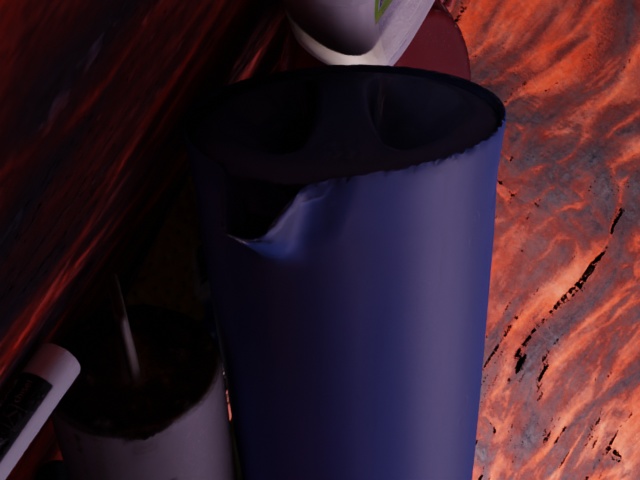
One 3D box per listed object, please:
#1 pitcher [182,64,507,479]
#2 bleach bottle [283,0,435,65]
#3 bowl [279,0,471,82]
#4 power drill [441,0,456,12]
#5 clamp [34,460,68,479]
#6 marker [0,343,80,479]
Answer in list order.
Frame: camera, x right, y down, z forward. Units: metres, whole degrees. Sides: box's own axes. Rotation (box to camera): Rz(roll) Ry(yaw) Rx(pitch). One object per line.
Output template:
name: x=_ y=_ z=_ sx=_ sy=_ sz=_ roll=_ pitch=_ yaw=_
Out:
pitcher: x=0.020 y=0.044 z=0.498 sx=0.145 sy=0.149 sz=0.243 roll=-127 pitch=-150 yaw=-58
bleach bottle: x=0.022 y=-0.134 z=0.456 sx=0.102 sy=0.068 sz=0.251 roll=-62 pitch=178 yaw=2
bowl: x=0.045 y=-0.092 z=0.640 sx=0.161 sy=0.055 sz=0.162 roll=-15 pitch=109 yaw=-52
power drill: x=0.084 y=-0.241 z=0.919 sx=0.188 sy=0.057 sz=0.184 roll=123 pitch=-17 yaw=-69
clamp: x=-0.133 y=0.179 z=0.550 sx=0.172 sy=0.039 sz=0.120 roll=155 pitch=-77 yaw=-73
marker: x=-0.124 y=0.087 z=0.379 sx=0.121 sy=0.020 sz=0.020 roll=-61 pitch=180 yaw=-39
